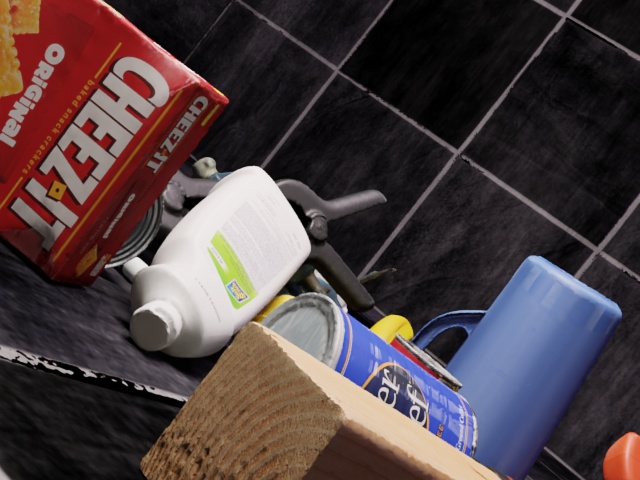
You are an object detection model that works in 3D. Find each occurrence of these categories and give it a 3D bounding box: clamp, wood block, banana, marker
[{"bbox_3d":[-0.129,-0.036,0.925,0.209,0.036,0.164,40,42,-23],"label":"clamp"},{"bbox_3d":[-0.006,0.001,0.977,0.171,0.120,0.039,9,-20,-34],"label":"clamp"},{"bbox_3d":[0.028,0.135,0.518,0.205,0.090,0.091,37,1,-38],"label":"wood block"},{"bbox_3d":[0.062,0.109,1.087,0.037,0.070,0.197,38,23,9],"label":"banana"},{"bbox_3d":[-0.186,-0.003,0.900,0.121,0.020,0.020,39,2,29],"label":"marker"}]

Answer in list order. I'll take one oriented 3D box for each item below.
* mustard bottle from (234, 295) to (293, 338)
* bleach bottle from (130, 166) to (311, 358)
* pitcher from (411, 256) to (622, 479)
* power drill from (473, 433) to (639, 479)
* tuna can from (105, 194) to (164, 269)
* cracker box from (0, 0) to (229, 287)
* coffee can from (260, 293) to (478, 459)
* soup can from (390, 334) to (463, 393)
[{"bbox_3d":[-0.015,0.097,0.895,0.191,0.058,0.096,30,41,-59],"label":"mustard bottle"},{"bbox_3d":[-0.082,0.019,0.802,0.102,0.068,0.250,55,21,-4],"label":"bleach bottle"},{"bbox_3d":[0.177,0.135,1.050,0.149,0.243,0.145,28,7,-33],"label":"pitcher"},{"bbox_3d":[0.211,0.221,0.925,0.184,0.057,0.188,37,-39,-25],"label":"power drill"},{"bbox_3d":[-0.163,-0.024,0.802,0.086,0.086,0.034,36,1,-44],"label":"tuna can"},{"bbox_3d":[-0.197,-0.098,0.723,0.214,0.164,0.072,38,4,13],"label":"cracker box"},{"bbox_3d":[0.022,0.114,0.713,0.140,0.103,0.103,37,2,-29],"label":"coffee can"},{"bbox_3d":[0.057,0.136,0.860,0.068,0.102,0.068,38,2,-2],"label":"soup can"}]
